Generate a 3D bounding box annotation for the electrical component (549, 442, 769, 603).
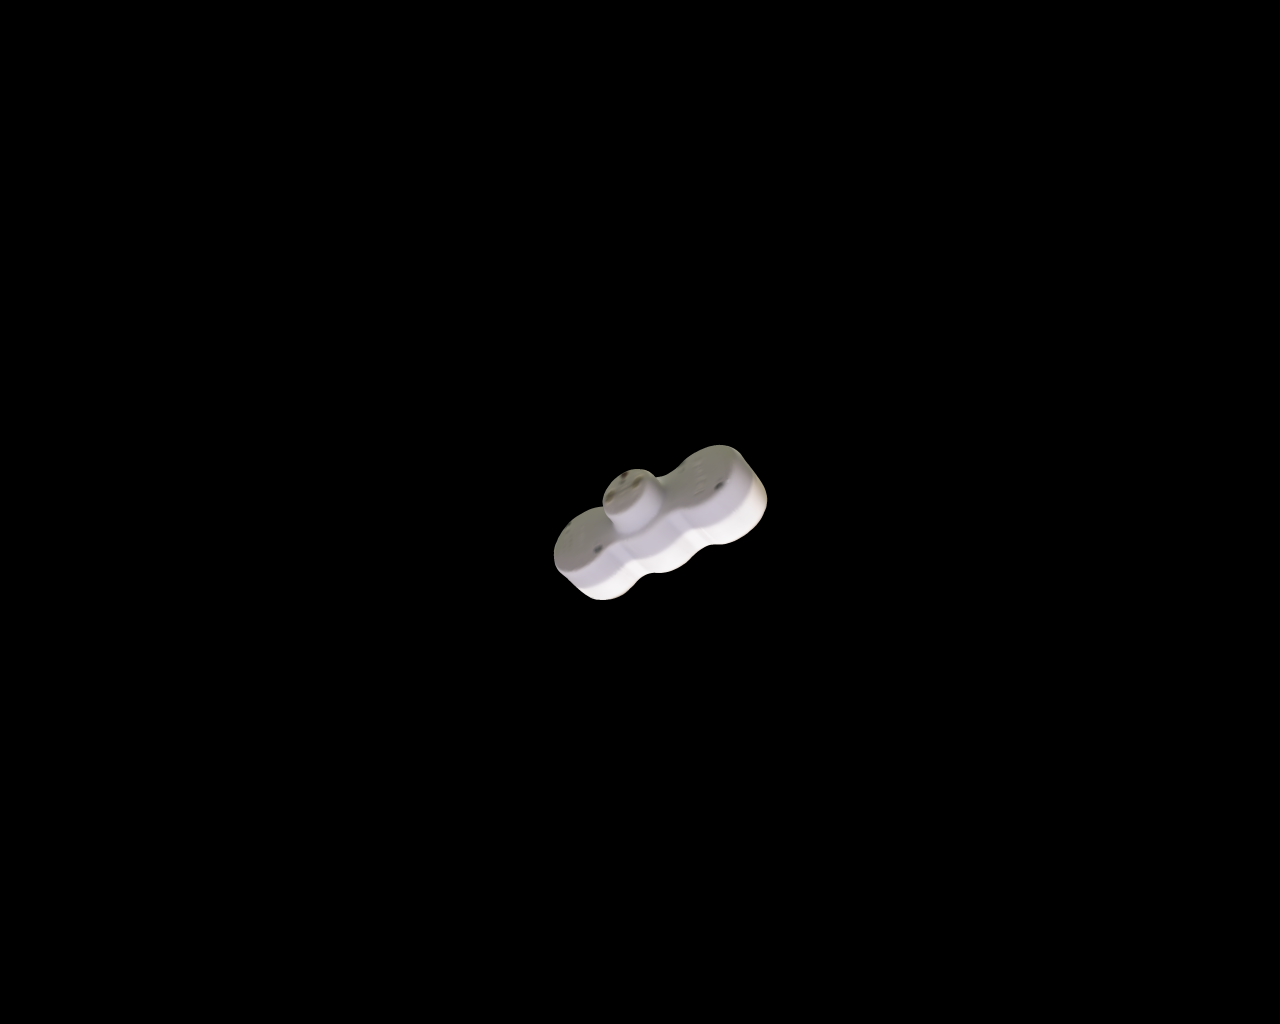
[{"bbox_3d":[0.001,-0.003,0.650,0.138,0.052,0.073,-27,-53,22],"label":"electrical component"}]
